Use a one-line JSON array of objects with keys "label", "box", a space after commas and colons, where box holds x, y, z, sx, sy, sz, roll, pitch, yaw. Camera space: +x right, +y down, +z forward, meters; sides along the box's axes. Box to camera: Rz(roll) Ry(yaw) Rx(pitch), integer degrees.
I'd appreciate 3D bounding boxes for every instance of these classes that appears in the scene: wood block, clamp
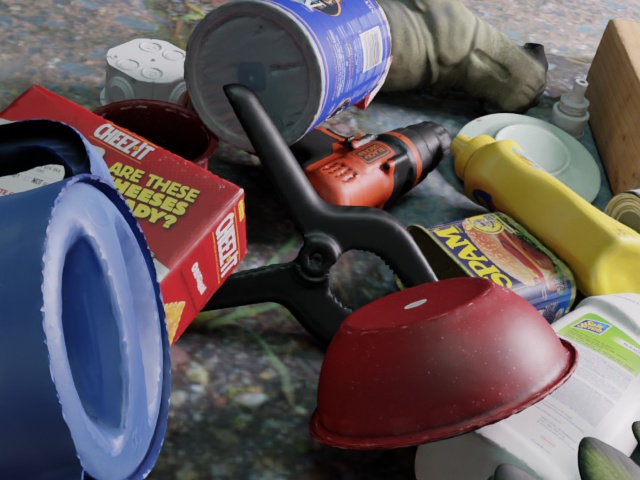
[{"label": "wood block", "box": [0.305, -0.108, 0.952, 0.090, 0.090, 0.206, 10, 36, -5]}, {"label": "clamp", "box": [-0.005, 0.001, 0.697, 0.210, 0.164, 0.036, 18, 3, -4]}]

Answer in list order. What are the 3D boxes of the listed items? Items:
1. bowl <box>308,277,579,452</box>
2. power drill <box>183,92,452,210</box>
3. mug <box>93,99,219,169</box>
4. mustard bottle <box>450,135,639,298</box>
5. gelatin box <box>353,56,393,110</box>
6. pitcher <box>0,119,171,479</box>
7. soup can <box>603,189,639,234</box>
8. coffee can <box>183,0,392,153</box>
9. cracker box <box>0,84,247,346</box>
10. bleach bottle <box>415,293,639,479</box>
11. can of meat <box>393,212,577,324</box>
[{"label": "bowl", "box": [0.063, 0.062, 0.616, 0.162, 0.055, 0.162, -17, 8, 2]}, {"label": "power drill", "box": [-0.004, -0.089, 0.868, 0.188, 0.057, 0.184, 30, 34, 25]}, {"label": "mug", "box": [-0.130, -0.047, 0.756, 0.117, 0.081, 0.093, 35, 42, 29]}, {"label": "mustard bottle", "box": [0.165, -0.026, 0.811, 0.096, 0.058, 0.192, 30, 12, -51]}, {"label": "gelatin box", "box": [0.016, -0.143, 0.884, 0.073, 0.030, 0.089, 22, 27, 4]}, {"label": "pitcher", "box": [-0.197, 0.044, 0.474, 0.243, 0.145, 0.149, -8, 22, 11]}, {"label": "soup can", "box": [0.281, -0.009, 0.833, 0.102, 0.068, 0.068, -6, 40, -22]}, {"label": "coffee can", "box": [-0.019, -0.130, 0.764, 0.103, 0.103, 0.140, 23, 27, 15]}, {"label": "cracker box", "box": [-0.167, 0.027, 0.610, 0.164, 0.072, 0.213, 27, 58, 19]}, {"label": "bleach bottle", "box": [0.169, 0.097, 0.667, 0.103, 0.068, 0.250, 34, 39, 27]}, {"label": "can of meat", "box": [0.115, 0.028, 0.748, 0.083, 0.057, 0.102, -12, 43, -33]}]
